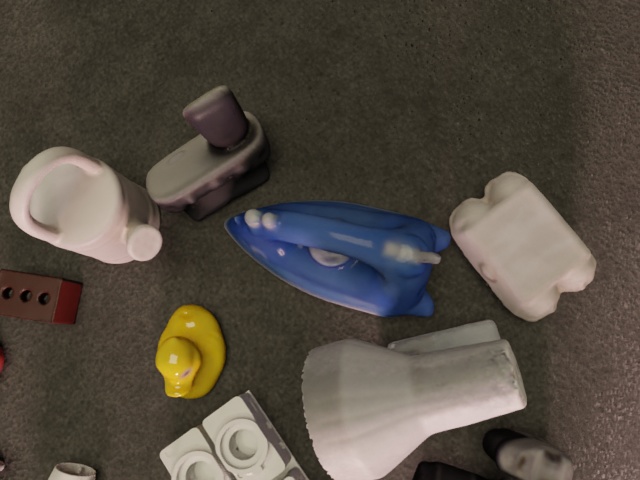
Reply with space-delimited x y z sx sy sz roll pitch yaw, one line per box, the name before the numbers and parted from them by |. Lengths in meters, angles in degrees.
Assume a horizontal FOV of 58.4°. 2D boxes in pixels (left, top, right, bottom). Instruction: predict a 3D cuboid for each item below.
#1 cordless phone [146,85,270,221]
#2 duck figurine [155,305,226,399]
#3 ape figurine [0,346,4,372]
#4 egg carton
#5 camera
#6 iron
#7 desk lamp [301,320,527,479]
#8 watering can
cordless phone | -0.132 -0.099 0.606 0.147 0.185 0.094 -36 79 -2
duck figurine | -0.148 0.121 0.620 0.077 0.086 0.104 0 80 5
ape figurine | -0.406 0.141 0.635 0.076 0.092 0.078 -18 79 2
egg carton | 0.215 0.007 0.619 0.107 0.069 0.150 -38 79 -2
camera | 0.162 0.256 0.564 0.136 0.101 0.143 17 82 8
iron | 0.006 0.002 0.600 0.258 0.141 0.119 13 82 7
desk lamp | 0.095 0.136 0.533 0.203 0.213 0.118 -15 79 2
watering can | -0.242 -0.036 0.600 0.172 0.194 0.101 8 81 6
